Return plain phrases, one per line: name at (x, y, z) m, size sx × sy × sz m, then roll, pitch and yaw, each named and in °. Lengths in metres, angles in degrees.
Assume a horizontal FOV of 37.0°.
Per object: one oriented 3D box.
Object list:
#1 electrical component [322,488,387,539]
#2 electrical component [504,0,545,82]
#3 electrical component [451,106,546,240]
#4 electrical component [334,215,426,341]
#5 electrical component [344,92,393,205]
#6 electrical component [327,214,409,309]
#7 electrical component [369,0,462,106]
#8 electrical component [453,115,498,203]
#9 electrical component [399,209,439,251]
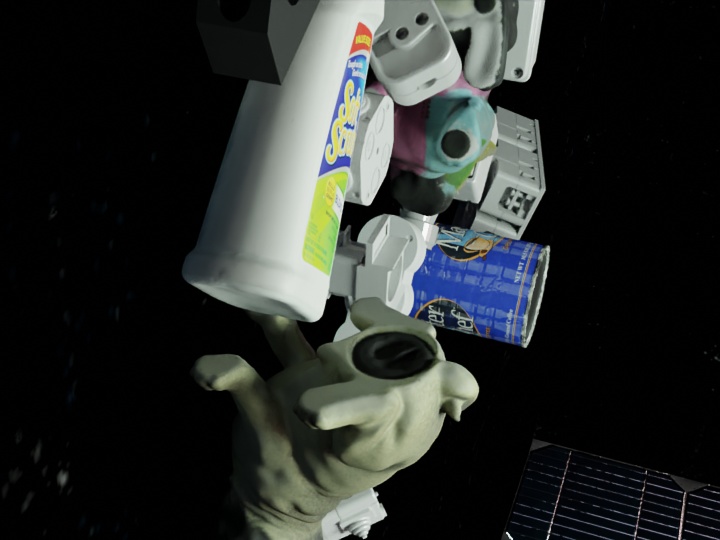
electrical component at (-0.024, 0.157, 0.790) m, size 0.061 × 0.061 × 0.096 m, roll 74°, pitch -9°, yaw -62°
electrical component at (0.097, -0.221, 0.890) m, size 0.056 × 0.109 × 0.108 m, roll -58°, pitch 156°, yaw -58°
electrical component at (0.149, -0.095, 1.181) m, size 0.186 × 0.060 × 0.105 m, roll -78°, pitch -169°, yaw -60°
electrical component at (0.012, 0.022, 0.892) m, size 0.074 × 0.052 × 0.138 m, roll 12°, pitch 92°, yaw -75°
electrical component at (-0.012, -0.084, 0.714) m, size 0.080 × 0.051 × 0.080 m, roll 13°, pitch 90°, yaw -75°
electrical component at (0.000, 0.000, 0.805) m, size 0.042 × 0.064 × 0.081 m, roll -58°, pitch 155°, yaw -51°
electrical component at (0.026, -0.161, 0.713) m, size 0.095 × 0.054 × 0.059 m, roll 66°, pitch 8°, yaw 13°
electrical component at (0.099, -0.124, 1.070) m, size 0.061 × 0.062 × 0.096 m, roll 60°, pitch 45°, yaw -69°
electrical component at (0.053, -0.050, 0.998) m, size 0.045 × 0.045 × 0.055 m, roll 24°, pitch 80°, yaw -75°
